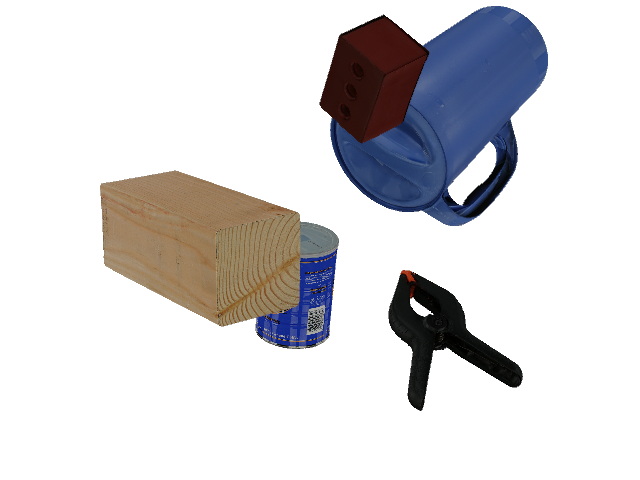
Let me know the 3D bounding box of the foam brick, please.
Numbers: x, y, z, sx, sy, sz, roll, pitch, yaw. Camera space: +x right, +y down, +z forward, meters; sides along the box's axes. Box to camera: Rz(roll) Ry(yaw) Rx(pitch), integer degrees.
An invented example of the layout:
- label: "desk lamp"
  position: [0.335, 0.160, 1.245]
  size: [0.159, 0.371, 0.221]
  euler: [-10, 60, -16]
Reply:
- label: "foam brick"
  position: [0.041, -0.125, 0.831]
  size: [0.051, 0.053, 0.078]
  euler: [-32, -25, -33]

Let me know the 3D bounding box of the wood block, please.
- label: "wood block"
  position: [-0.116, 0.002, 0.999]
  size: [0.090, 0.090, 0.206]
  euler: [-13, 21, -37]

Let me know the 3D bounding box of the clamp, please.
- label: "clamp"
  position: [0.129, 0.097, 1.085]
  size: [0.120, 0.171, 0.039]
  euler: [0, -44, -16]

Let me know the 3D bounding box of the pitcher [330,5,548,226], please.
- label: "pitcher"
  position: [0.136, -0.134, 1.079]
  size: [0.145, 0.149, 0.242]
  euler: [21, 44, 31]

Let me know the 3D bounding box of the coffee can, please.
- label: "coffee can"
  position: [-0.032, 0.058, 1.421]
  size: [0.103, 0.140, 0.103]
  euler: [4, 24, -2]
